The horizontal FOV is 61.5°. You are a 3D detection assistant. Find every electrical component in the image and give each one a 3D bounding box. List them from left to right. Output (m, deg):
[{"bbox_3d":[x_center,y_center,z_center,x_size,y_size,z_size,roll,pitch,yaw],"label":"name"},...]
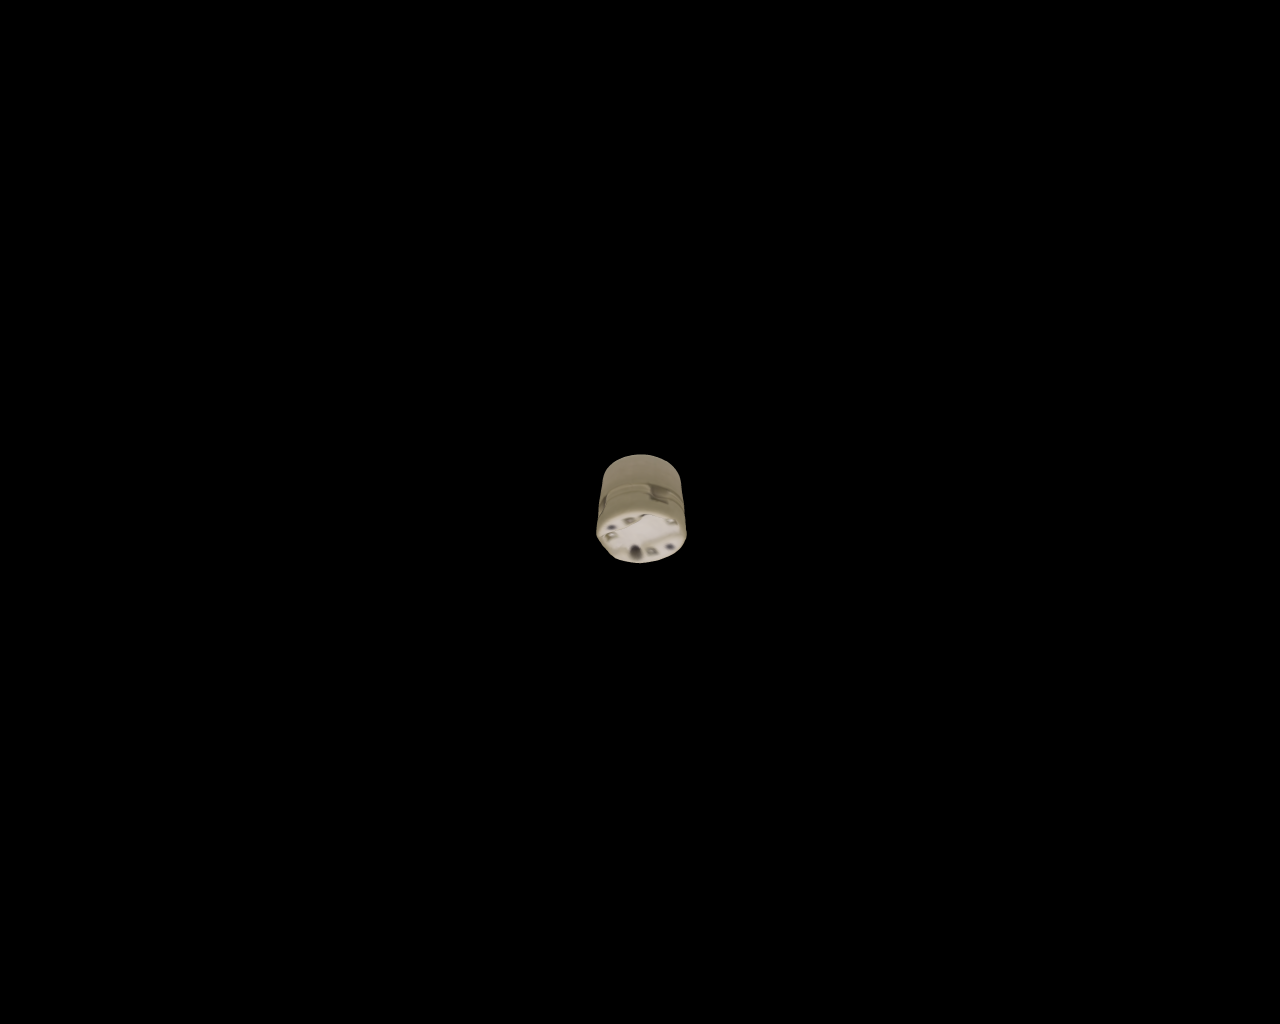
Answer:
[{"bbox_3d":[0.001,-0.003,0.650,0.055,0.047,0.055,0,-39,0],"label":"electrical component"}]
